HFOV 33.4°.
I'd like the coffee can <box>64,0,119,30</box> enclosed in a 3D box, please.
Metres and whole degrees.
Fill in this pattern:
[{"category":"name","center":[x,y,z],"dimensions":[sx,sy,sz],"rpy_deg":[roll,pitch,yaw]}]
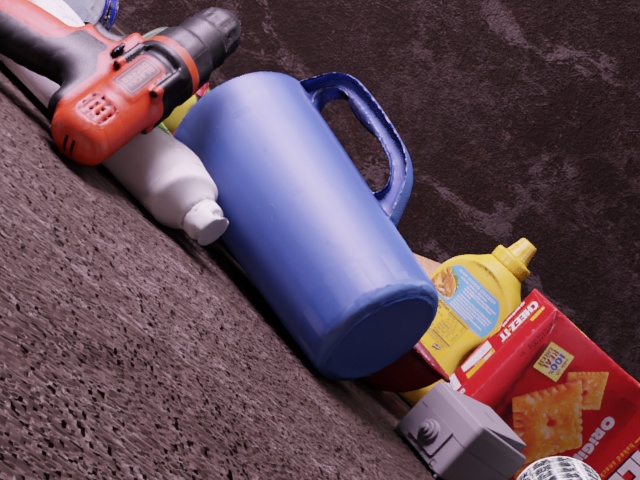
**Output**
[{"category":"coffee can","center":[-0.283,-0.269,1.189],"dimensions":[0.102,0.103,0.140],"rpy_deg":[42,4,-9]}]

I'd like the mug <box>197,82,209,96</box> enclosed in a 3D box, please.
[{"category":"mug","center":[-0.178,-0.146,1.100],"dimensions":[0.081,0.093,0.117],"rpy_deg":[37,-21,-16]}]

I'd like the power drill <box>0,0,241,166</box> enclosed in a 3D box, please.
[{"category":"power drill","center":[-0.170,-0.157,0.774],"dimensions":[0.188,0.184,0.057],"rpy_deg":[37,-39,7]}]

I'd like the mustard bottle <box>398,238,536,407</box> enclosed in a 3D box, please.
[{"category":"mustard bottle","center":[0.138,0.072,1.042],"dimensions":[0.096,0.192,0.058],"rpy_deg":[47,7,28]}]

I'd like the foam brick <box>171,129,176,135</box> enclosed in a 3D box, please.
[{"category":"foam brick","center":[-0.111,-0.055,0.962],"dimensions":[0.051,0.053,0.078],"rpy_deg":[46,5,38]}]

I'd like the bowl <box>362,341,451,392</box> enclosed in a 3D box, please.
[{"category":"bowl","center":[0.042,0.081,0.943],"dimensions":[0.162,0.055,0.162],"rpy_deg":[48,2,-3]}]

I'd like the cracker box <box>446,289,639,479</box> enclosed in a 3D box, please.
[{"category":"cracker box","center":[0.224,0.177,0.991],"dimensions":[0.213,0.164,0.072],"rpy_deg":[42,7,-14]}]

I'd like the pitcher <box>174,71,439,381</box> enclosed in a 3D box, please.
[{"category":"pitcher","center":[-0.004,-0.018,0.843],"dimensions":[0.144,0.149,0.243],"rpy_deg":[-8,49,-35]}]

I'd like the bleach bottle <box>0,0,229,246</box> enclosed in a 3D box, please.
[{"category":"bleach bottle","center":[-0.160,-0.093,0.820],"dimensions":[0.251,0.068,0.102],"rpy_deg":[47,7,21]}]

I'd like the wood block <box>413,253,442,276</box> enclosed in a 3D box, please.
[{"category":"wood block","center":[0.105,0.075,1.184],"dimensions":[0.090,0.091,0.206],"rpy_deg":[22,8,3]}]
